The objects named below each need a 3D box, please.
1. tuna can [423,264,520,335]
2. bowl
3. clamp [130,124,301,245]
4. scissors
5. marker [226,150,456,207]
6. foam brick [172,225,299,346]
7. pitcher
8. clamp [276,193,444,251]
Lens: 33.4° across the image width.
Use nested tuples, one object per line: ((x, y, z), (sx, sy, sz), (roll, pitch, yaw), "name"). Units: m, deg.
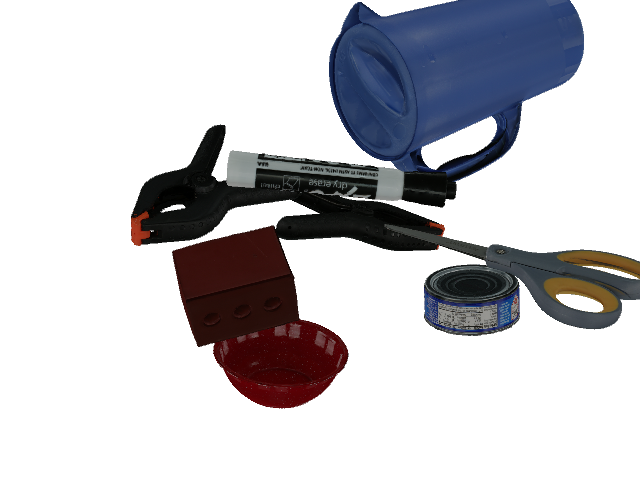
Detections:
((0.135, 0.052, 0.954), (0.086, 0.034, 0.086), (-4, 20, 1), "tuna can")
((-0.048, 0.154, 1.284), (0.162, 0.055, 0.162), (2, 25, -1), "bowl")
((-0.113, -0.052, 0.986), (0.171, 0.039, 0.120), (-24, 45, -33), "clamp")
((0.130, 0.023, 0.750), (0.202, 0.016, 0.096), (7, 30, 17), "scissors")
((0.011, -0.032, 0.564), (0.121, 0.020, 0.020), (6, 0, 0), "marker")
((-0.060, 0.032, 0.756), (0.078, 0.051, 0.053), (-15, -41, -8), "foam brick")
((0.142, -0.164, 1.044), (0.242, 0.149, 0.145), (-22, 46, -29), "pitcher")
((0.038, -0.020, 1.200), (0.210, 0.036, 0.164), (14, 22, -5), "clamp")
